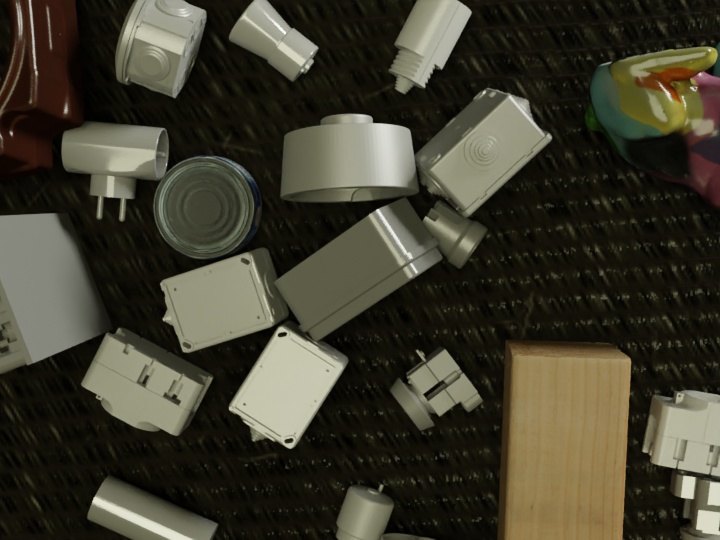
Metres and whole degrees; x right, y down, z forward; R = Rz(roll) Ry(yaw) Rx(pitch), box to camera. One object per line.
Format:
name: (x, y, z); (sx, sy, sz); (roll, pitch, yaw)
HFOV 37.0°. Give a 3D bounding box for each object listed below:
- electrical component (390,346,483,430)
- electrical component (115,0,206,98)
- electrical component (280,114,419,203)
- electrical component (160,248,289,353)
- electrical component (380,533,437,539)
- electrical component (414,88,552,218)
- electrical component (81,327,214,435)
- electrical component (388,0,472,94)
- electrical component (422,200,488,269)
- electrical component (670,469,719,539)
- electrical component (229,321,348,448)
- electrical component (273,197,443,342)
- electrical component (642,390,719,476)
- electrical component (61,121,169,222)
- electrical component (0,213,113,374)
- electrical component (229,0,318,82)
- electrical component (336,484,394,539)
electrical component: (0.058, 0.097, 0.874); (0.055, 0.048, 0.066); (-37, 91, -2)
electrical component: (-0.158, -0.179, 0.852); (0.051, 0.080, 0.080); (20, 95, -3)
electrical component: (-0.009, -0.088, 0.836); (0.108, 0.108, 0.060); (-3, 88, 4)
electrical component: (-0.114, 0.025, 0.875); (0.096, 0.061, 0.061); (-18, 93, 12)
electrical component: (0.053, 0.250, 0.860); (0.099, 0.099, 0.064); (15, 89, 2)
electrical component: (0.091, -0.094, 0.833); (0.100, 0.099, 0.048); (-43, 103, 5)
electrical component: (-0.176, 0.095, 0.885); (0.089, 0.050, 0.055); (28, 95, 1)
electrical component: (0.051, -0.178, 0.856); (0.043, 0.043, 0.081); (28, 95, 1)
electrical component: (0.073, -0.030, 0.867); (0.046, 0.040, 0.040); (35, 95, 6)
electrical component: (0.288, 0.194, 0.860); (0.078, 0.058, 0.057); (6, 91, 3)
electrical component: (-0.060, 0.096, 0.872); (0.062, 0.061, 0.096); (32, 94, 2)
electrical component: (0.000, 0.000, 0.840); (0.113, 0.078, 0.057); (-34, 88, 25)
electrical component: (0.279, 0.130, 0.859); (0.089, 0.050, 0.055); (10, 95, 3)
electrical component: (-0.201, -0.080, 0.878); (0.077, 0.043, 0.079); (6, 94, 3)
electrical component: (-0.261, 0.018, 0.817); (0.060, 0.186, 0.105); (-20, 92, 5)
electrical component: (-0.067, -0.183, 0.865); (0.065, 0.044, 0.044); (38, 95, -4)
electrical component: (-0.001, 0.214, 0.887); (0.040, 0.040, 0.078); (20, 94, 2)
